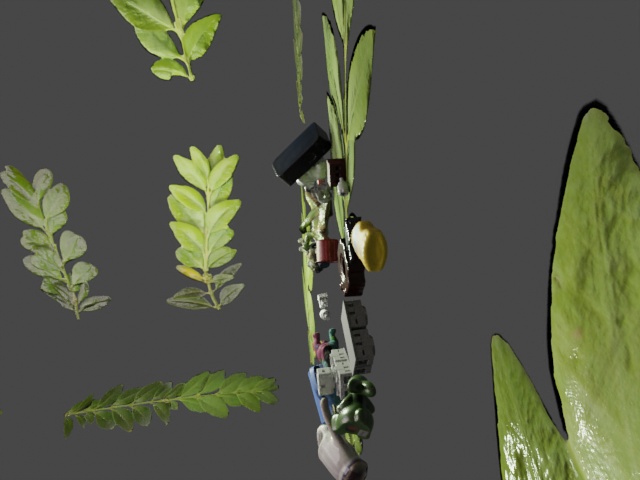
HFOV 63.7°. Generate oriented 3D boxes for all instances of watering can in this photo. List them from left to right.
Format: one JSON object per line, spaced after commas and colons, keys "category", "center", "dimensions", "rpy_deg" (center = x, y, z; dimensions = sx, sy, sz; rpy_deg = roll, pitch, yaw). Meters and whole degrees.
{"category": "watering can", "center": [0.062, 0.706, 1.737], "dimensions": [0.227, 0.105, 0.339], "rpy_deg": [36, 139, 41]}

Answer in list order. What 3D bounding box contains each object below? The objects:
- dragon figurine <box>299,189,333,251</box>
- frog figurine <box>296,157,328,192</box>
{"category": "dragon figurine", "center": [0.006, -0.103, 2.048], "dimensions": [0.238, 0.122, 0.418], "rpy_deg": [129, 136, -55]}
{"category": "frog figurine", "center": [-0.030, -0.265, 1.933], "dimensions": [0.123, 0.138, 0.157], "rpy_deg": [59, 170, 10]}
